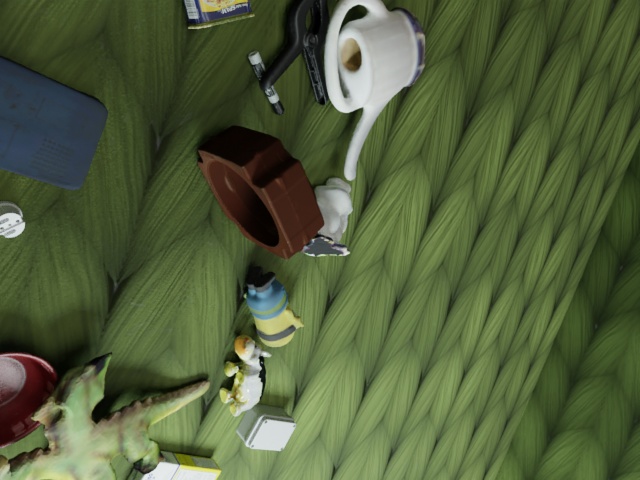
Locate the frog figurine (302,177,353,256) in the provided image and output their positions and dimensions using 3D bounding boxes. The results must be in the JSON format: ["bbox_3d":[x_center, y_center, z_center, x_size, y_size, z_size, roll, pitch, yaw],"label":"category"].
[{"bbox_3d":[0.003,-0.052,1.036,0.136,0.121,0.162,19,60,-36],"label":"frog figurine"}]

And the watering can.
[{"bbox_3d":[0.101,-0.301,0.988,0.227,0.105,0.340,-30,130,-30],"label":"watering can"}]

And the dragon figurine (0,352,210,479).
[{"bbox_3d":[-0.346,0.290,0.836,0.417,0.123,0.237,-39,141,-44],"label":"dragon figurine"}]
